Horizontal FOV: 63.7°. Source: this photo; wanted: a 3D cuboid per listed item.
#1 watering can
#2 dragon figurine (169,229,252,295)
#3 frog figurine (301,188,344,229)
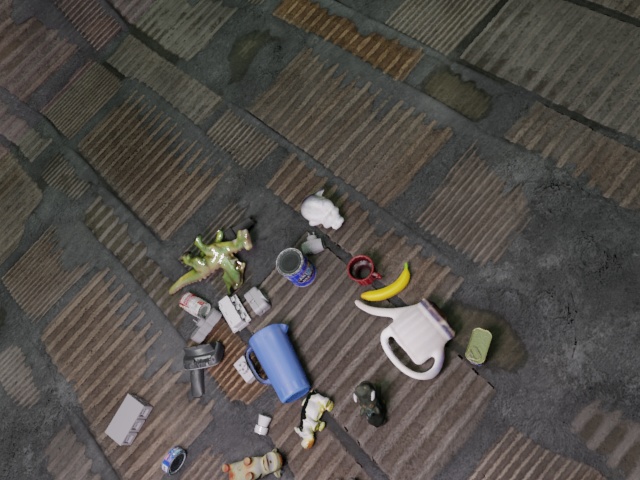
[{"bbox_3d":[0.280,0.270,1.646,0.224,0.102,0.353,-38,61,0],"label":"watering can"},{"bbox_3d":[-0.400,0.111,1.974,0.245,0.122,0.407,39,100,23],"label":"dragon figurine"},{"bbox_3d":[0.006,-0.096,1.907,0.135,0.123,0.162,-47,65,35],"label":"frog figurine"}]
